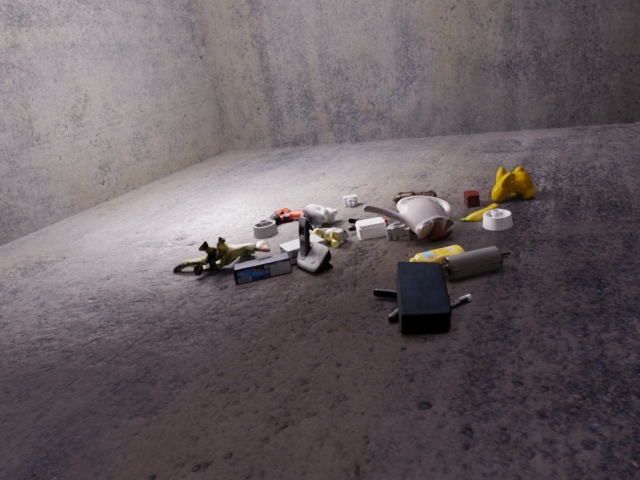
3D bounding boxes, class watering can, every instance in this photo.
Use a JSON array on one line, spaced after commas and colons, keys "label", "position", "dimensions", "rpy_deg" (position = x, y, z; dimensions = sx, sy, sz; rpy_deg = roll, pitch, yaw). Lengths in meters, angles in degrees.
[{"label": "watering can", "position": [0.351, -0.084, 1.915], "dimensions": [0.349, 0.101, 0.229], "rpy_deg": [-9, 41, -19]}]

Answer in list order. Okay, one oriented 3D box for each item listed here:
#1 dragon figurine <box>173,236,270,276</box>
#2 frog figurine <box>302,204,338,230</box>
[{"label": "dragon figurine", "position": [-0.351, 0.063, 1.955], "dimensions": [0.407, 0.123, 0.243], "rpy_deg": [-14, -8, 40]}, {"label": "frog figurine", "position": [0.007, -0.112, 2.225], "dimensions": [0.161, 0.122, 0.137], "rpy_deg": [-29, 6, -19]}]
